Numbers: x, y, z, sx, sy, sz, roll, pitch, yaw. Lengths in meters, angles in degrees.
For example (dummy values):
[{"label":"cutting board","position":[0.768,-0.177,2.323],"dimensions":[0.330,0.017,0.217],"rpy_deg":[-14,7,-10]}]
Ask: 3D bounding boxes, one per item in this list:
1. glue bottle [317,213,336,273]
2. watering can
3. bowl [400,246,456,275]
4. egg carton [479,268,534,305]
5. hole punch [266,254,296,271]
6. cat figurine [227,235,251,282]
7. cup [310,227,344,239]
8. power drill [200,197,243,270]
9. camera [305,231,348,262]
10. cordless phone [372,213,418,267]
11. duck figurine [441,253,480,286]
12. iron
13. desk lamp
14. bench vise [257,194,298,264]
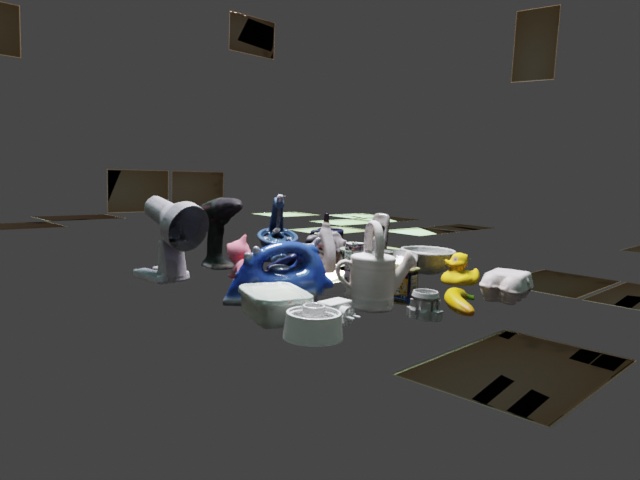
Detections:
[{"label":"glue bottle","position":[0.015,0.006,1.676],"dimensions":[0.037,0.173,0.077],"rpy_deg":[-4,9,-38]},{"label":"watering can","position":[0.123,0.054,1.255],"dimensions":[0.173,0.194,0.100],"rpy_deg":[-2,9,-33]},{"label":"bowl","position":[0.321,0.064,1.717],"dimensions":[0.167,0.075,0.167],"rpy_deg":[2,7,0]},{"label":"egg carton","position":[0.458,0.112,1.403],"dimensions":[0.107,0.069,0.151],"rpy_deg":[7,9,32]},{"label":"hole punch","position":[-0.079,0.068,1.481],"dimensions":[0.100,0.091,0.109],"rpy_deg":[7,9,33]},{"label":"cat figurine","position":[-0.206,0.046,1.509],"dimensions":[0.067,0.118,0.127],"rpy_deg":[-1,8,-24]},{"label":"cup","position":[0.023,0.007,1.978],"dimensions":[0.118,0.095,0.091],"rpy_deg":[0,8,-18]},{"label":"power drill","position":[-0.290,-0.022,1.657],"dimensions":[0.076,0.208,0.228],"rpy_deg":[-4,9,-39]},{"label":"camera","position":[0.003,0.023,1.826],"dimensions":[0.142,0.101,0.137],"rpy_deg":[7,9,32]},{"label":"cordless phone","position":[0.196,0.022,1.564],"dimensions":[0.147,0.185,0.094],"rpy_deg":[5,8,23]},{"label":"duck figurine","position":[0.388,0.078,1.578],"dimensions":[0.104,0.086,0.077],"rpy_deg":[2,7,-2]},{"label":"iron","position":[-0.097,0.067,1.286],"dimensions":[0.259,0.141,0.118],"rpy_deg":[-3,9,-35]},{"label":"desk lamp","position":[-0.379,0.000,1.435],"dimensions":[0.202,0.213,0.118],"rpy_deg":[9,10,40]},{"label":"bench vise","position":[-0.144,-0.032,1.738],"dimensions":[0.122,0.220,0.206],"rpy_deg":[-2,9,-31]}]
